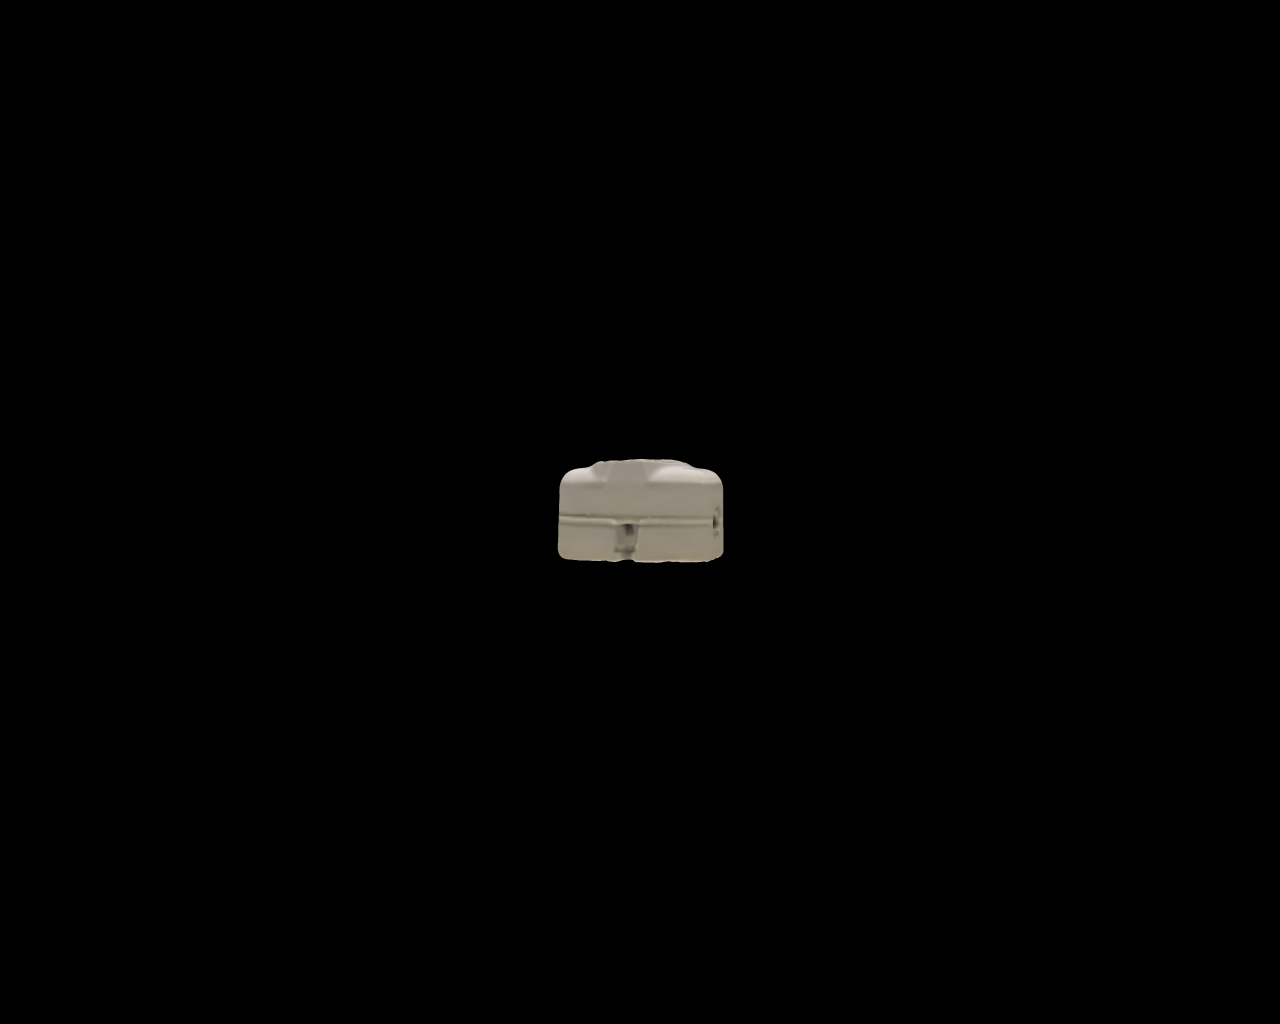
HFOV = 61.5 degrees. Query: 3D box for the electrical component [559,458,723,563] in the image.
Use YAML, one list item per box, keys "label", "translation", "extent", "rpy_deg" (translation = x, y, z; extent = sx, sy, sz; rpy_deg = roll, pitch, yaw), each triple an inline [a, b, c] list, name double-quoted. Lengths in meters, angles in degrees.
- label: "electrical component"
  translation: [0.001, -0.003, 0.650]
  extent: [0.095, 0.059, 0.054]
  rpy_deg: [1, 4, 20]
